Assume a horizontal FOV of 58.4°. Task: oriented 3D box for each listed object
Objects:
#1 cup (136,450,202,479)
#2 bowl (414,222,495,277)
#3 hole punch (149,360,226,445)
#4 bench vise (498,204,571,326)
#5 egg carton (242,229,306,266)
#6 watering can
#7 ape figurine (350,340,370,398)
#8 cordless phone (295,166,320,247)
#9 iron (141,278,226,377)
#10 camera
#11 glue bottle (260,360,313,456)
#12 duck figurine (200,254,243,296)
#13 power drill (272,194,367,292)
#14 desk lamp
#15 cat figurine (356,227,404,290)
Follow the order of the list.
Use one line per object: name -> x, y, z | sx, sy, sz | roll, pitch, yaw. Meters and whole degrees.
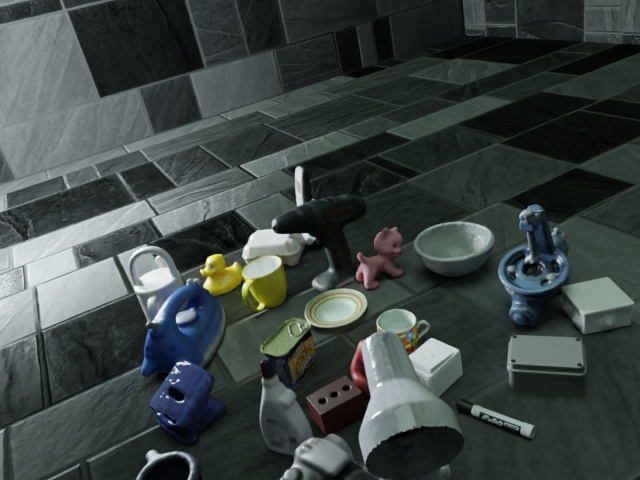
cup -> -0.205, 0.352, 0.794 | 0.092, 0.095, 0.117 | -28, 31, -27
bowl -> 0.286, 0.030, 1.218 | 0.167, 0.075, 0.167 | -10, 27, 5
hole punch -> -0.227, 0.270, 0.964 | 0.108, 0.091, 0.101 | 13, 37, 40
bench vise -> 0.388, 0.018, 1.038 | 0.121, 0.220, 0.208 | 0, 30, 23
egg carton -> -0.112, 0.020, 1.413 | 0.150, 0.069, 0.107 | -6, 28, 13
watering can -> -0.346, 0.097, 1.231 | 0.101, 0.194, 0.172 | -22, 29, -18
ape figurine -> 0.081, 0.207, 0.950 | 0.078, 0.092, 0.076 | -24, 29, -21
cordless phone -> -0.026, -0.086, 1.451 | 0.094, 0.185, 0.147 | -22, 29, -18
iron -> -0.267, 0.155, 1.145 | 0.118, 0.142, 0.258 | -4, 29, 17
camera -> 0.018, 0.329, 0.737 | 0.136, 0.101, 0.143 | 14, 37, 41
glue bottle -> -0.060, 0.246, 0.847 | 0.078, 0.173, 0.037 | 2, 31, 27
duck figurine -> -0.234, 0.073, 1.347 | 0.105, 0.086, 0.077 | -27, 31, -26
power drill -> 0.011, 0.004, 1.237 | 0.230, 0.209, 0.075 | -30, 32, -30
desk lamp -> 0.105, 0.239, 0.745 | 0.118, 0.214, 0.203 | -14, 27, -1
cat figurine -> 0.133, 0.027, 1.242 | 0.128, 0.118, 0.067 | -25, 30, -22
